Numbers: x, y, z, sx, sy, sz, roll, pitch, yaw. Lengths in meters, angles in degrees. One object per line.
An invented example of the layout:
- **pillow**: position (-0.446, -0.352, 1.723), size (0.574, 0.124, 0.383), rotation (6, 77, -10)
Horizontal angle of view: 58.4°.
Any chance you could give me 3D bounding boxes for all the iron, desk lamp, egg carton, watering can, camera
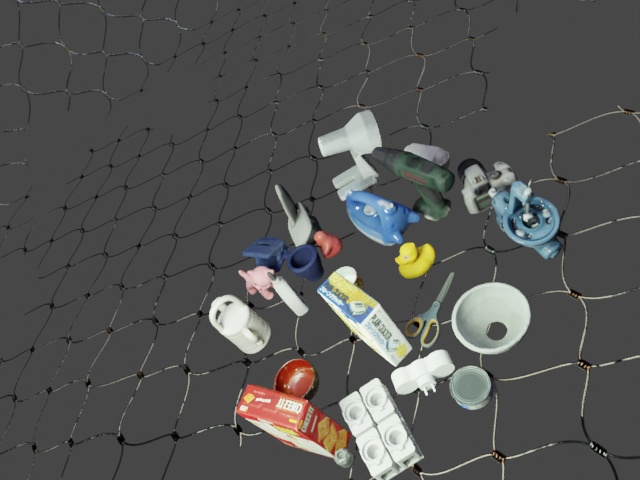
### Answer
- **iron**: position (0.137, -0.087, 1.555), size (0.257, 0.142, 0.119), rotation (26, 71, 43)
- **desk lamp**: position (0.098, -0.250, 1.661), size (0.203, 0.214, 0.117), rotation (-30, 45, 8)
- **egg carton**: position (0.288, -0.215, 1.616), size (0.149, 0.070, 0.107), rotation (18, 66, 40)
- **watering can**: position (-0.225, 0.211, 1.504), size (0.172, 0.195, 0.101), rotation (7, 60, 36)
- **camera**: position (0.416, -0.162, 1.470), size (0.143, 0.101, 0.136), rotation (-27, 45, 11)

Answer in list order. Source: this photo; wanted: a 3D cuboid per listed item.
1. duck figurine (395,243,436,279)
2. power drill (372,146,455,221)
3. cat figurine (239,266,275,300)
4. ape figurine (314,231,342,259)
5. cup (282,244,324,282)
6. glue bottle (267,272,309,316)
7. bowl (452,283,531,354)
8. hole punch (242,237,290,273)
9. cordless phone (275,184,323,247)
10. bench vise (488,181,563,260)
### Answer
- **duck figurine**: position (0.234, 0.038, 1.433), size (0.104, 0.086, 0.077), rotation (-36, 44, 1)
- **power drill**: position (0.254, -0.147, 1.483), size (0.228, 0.209, 0.076), rotation (21, 69, 41)
- **cat figurine**: position (-0.174, 0.108, 1.610), size (0.127, 0.118, 0.067), rotation (10, 61, 37)
- **ape figurine**: position (0.015, 0.006, 1.593), size (0.076, 0.092, 0.078), rotation (-11, 50, 25)
- **cup**: position (-0.041, 0.070, 1.574), size (0.117, 0.095, 0.092), rotation (8, 60, 36)
- **glue bottle**: position (-0.092, 0.131, 1.500), size (0.037, 0.174, 0.078), rotation (-37, 44, 1)
- **bowl**: position (0.375, 0.180, 1.238), size (0.167, 0.075, 0.167), rotation (-17, 48, 20)
- **hole punch**: position (-0.159, 0.031, 1.682), size (0.108, 0.091, 0.101), rotation (4, 58, 34)
- **cordless phone**: position (-0.074, -0.066, 1.640), size (0.094, 0.186, 0.147), rotation (-35, 44, 3)
- **bench vise**: position (0.440, -0.066, 1.292), size (0.206, 0.220, 0.121), rotation (29, 74, 43)
